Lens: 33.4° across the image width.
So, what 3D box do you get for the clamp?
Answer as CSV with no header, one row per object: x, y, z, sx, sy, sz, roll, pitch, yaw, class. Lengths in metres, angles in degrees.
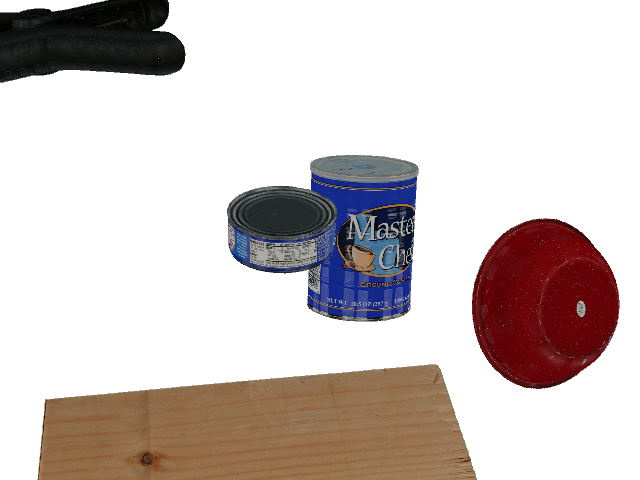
-0.166,-0.125,0.655,0.171,0.039,0.120,-2,22,-3,clamp

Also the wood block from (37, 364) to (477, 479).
-0.033,0.132,0.547,0.206,0.090,0.091,-4,37,-6,wood block

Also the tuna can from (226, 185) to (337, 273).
-0.030,-0.009,0.835,0.086,0.034,0.086,1,29,-1,tuna can

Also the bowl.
0.221,0.061,0.985,0.161,0.162,0.055,0,2,-26,bowl

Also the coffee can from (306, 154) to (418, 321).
0.039,-0.004,1.026,0.103,0.140,0.103,2,15,-1,coffee can
